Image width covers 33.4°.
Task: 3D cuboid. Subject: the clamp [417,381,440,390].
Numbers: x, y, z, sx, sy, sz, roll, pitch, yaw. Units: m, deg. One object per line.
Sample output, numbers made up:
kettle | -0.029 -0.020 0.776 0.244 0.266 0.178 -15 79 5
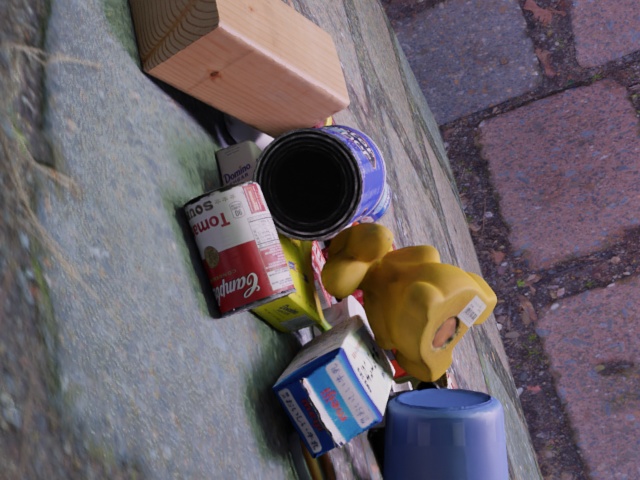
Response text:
clamp | 0.095 0.256 1.143 0.164 0.036 0.210 -60 155 -27

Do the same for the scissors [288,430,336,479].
scissors | 0.016 0.263 0.985 0.096 0.016 0.202 -45 115 -76

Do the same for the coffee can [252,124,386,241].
coffee can | 0.003 -0.058 1.021 0.140 0.103 0.103 -30 100 -76

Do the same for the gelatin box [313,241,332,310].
gelatin box | -0.014 0.028 1.195 0.073 0.030 0.089 -80 149 -68

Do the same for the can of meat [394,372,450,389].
can of meat | 0.123 0.216 1.327 0.057 0.102 0.084 -88 157 -58

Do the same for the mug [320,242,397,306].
mug | 0.048 0.033 1.293 0.093 0.081 0.117 65 -8 -6

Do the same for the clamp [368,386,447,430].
clamp | 0.078 0.180 1.175 0.171 0.120 0.039 -23 110 -74

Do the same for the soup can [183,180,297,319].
soup can | -0.068 0.008 0.903 0.068 0.068 0.102 -6 76 -77

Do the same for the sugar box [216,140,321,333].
sugar box | -0.050 -0.003 1.050 0.093 0.048 0.176 46 28 -61

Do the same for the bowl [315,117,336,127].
bowl | -0.002 -0.106 1.394 0.162 0.055 0.162 -20 90 -78

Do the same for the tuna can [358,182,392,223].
tuna can | 0.056 -0.062 1.509 0.033 0.086 0.086 48 25 -55

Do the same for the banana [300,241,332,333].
banana | -0.017 0.002 1.127 0.069 0.037 0.198 19 67 -56

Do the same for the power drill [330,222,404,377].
power drill | 0.069 0.089 1.405 0.187 0.057 0.184 -101 164 -45

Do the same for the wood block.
wood block | -0.071 -0.177 1.009 0.205 0.091 0.090 23 47 -53

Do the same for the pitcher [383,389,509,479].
pitcher | 0.117 0.266 0.977 0.144 0.149 0.243 -4 94 -42

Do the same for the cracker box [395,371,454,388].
cracker box | 0.148 0.231 1.481 0.213 0.072 0.164 -44 114 -77

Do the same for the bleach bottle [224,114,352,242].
bleach bottle | -0.041 -0.091 1.190 0.250 0.068 0.102 45 25 -59
